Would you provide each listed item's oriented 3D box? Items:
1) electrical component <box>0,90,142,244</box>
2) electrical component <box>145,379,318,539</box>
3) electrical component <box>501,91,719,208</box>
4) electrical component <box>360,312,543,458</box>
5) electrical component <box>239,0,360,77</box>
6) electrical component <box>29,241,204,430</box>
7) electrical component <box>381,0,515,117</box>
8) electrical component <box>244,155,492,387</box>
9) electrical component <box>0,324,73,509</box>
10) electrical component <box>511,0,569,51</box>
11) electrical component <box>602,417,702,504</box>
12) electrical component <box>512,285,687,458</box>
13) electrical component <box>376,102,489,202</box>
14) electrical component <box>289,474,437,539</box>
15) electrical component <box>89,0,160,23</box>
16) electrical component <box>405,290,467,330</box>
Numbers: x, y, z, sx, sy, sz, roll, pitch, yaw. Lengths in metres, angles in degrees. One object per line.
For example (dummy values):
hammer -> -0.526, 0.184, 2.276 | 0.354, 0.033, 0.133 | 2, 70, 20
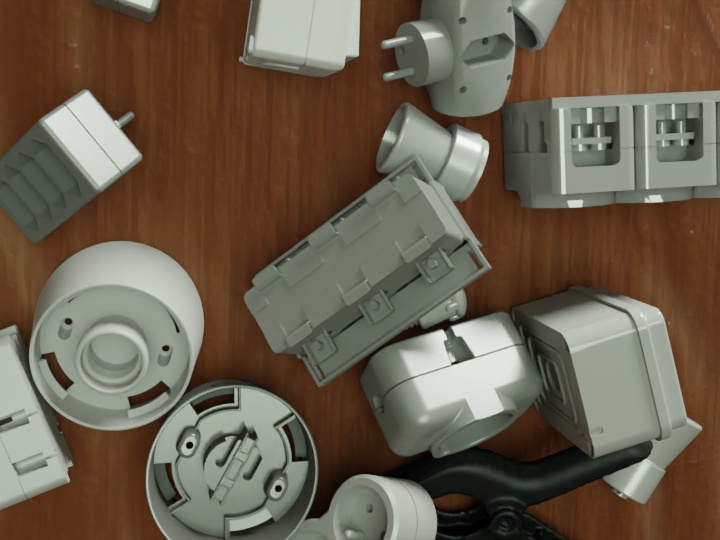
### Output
electrical component -> -0.154, -0.065, 0.595 | 0.047, 0.083, 0.075 | 52, 47, -12
electrical component -> -0.075, 0.114, 0.629 | 0.099, 0.064, 0.099 | -1, 96, -11
electrical component -> 0.170, -0.073, 0.645 | 0.150, 0.089, 0.061 | -4, 97, -11
electrical component -> 0.056, 0.071, 0.638 | 0.095, 0.053, 0.059 | -15, 64, -22
electrical component -> -0.029, -0.161, 0.610 | 0.061, 0.062, 0.096 | 8, 94, -12
electrical component -> -0.140, 0.040, 0.621 | 0.099, 0.064, 0.099 | -2, 109, -6
electrical component -> 0.047, -0.128, 0.621 | 0.079, 0.043, 0.077 | -18, 122, -25
electrical component -> 0.000, 0.000, 0.607 | 0.121, 0.063, 0.078 | -36, 72, 15
electrical component -> -0.207, 0.085, 0.607 | 0.056, 0.050, 0.089 | -21, 100, -9
electrical component -> 0.111, -0.171, 0.649 | 0.044, 0.044, 0.065 | 40, 83, -13
electrical component -> 0.184, 0.117, 0.694 | 0.044, 0.044, 0.065 | 30, 94, -13
electrical component -> 0.140, 0.056, 0.641 | 0.057, 0.113, 0.078 | -16, 99, -6
electrical component -> 0.043, -0.069, 0.643 | 0.055, 0.045, 0.045 | 22, 91, -13
electrical component -> -0.005, 0.177, 0.643 | 0.138, 0.052, 0.074 | -46, 143, 21
electrical component -> -0.142, -0.183, 0.593 | 0.077, 0.047, 0.065 | 18, 92, -13
electrical component -> 0.031, 0.017, 0.651 | 0.062, 0.048, 0.048 | -25, 100, 0
